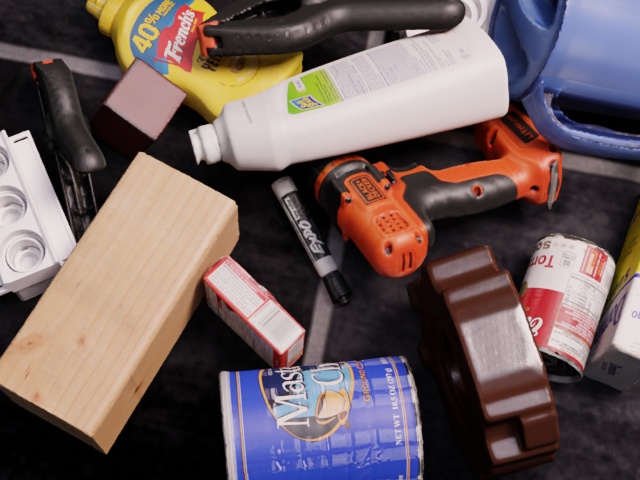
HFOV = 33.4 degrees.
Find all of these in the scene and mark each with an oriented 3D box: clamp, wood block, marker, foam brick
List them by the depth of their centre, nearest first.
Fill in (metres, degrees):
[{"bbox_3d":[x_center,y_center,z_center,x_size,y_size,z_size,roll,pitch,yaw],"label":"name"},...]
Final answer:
[{"bbox_3d":[-0.152,0.049,0.828,0.090,0.091,0.206,28,71,7],"label":"wood block"},{"bbox_3d":[-0.203,-0.087,0.863,0.039,0.120,0.171,-11,67,-26],"label":"clamp"},{"bbox_3d":[-0.153,-0.107,0.884,0.051,0.078,0.053,36,70,-14],"label":"foam brick"},{"bbox_3d":[-0.006,0.001,0.890,0.020,0.020,0.121,-25,73,-11],"label":"marker"},{"bbox_3d":[-0.004,-0.197,0.896,0.210,0.036,0.165,-14,35,-9],"label":"clamp"}]

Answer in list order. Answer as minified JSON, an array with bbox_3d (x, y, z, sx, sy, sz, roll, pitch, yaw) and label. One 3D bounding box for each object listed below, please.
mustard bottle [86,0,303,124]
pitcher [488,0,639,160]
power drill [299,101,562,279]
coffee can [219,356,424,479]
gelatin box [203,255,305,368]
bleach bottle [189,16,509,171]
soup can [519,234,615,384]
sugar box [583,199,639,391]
[{"bbox_3d":[-0.117,-0.164,0.922,0.192,0.058,0.096,28,72,7],"label":"mustard bottle"},{"bbox_3d":[0.270,-0.149,0.880,0.242,0.145,0.149,10,111,-16],"label":"pitcher"},{"bbox_3d":[0.087,-0.057,0.878,0.187,0.057,0.184,-20,46,-15],"label":"power drill"},{"bbox_3d":[-0.001,0.143,0.796,0.140,0.103,0.103,-5,71,-5],"label":"coffee can"},{"bbox_3d":[-0.052,0.059,0.839,0.089,0.073,0.030,43,74,12],"label":"gelatin box"},{"bbox_3d":[0.018,-0.110,0.859,0.250,0.068,0.102,-15,35,-7],"label":"bleach bottle"},{"bbox_3d":[0.191,0.055,0.856,0.068,0.068,0.102,21,70,4],"label":"soup can"},{"bbox_3d":[0.264,0.026,0.857,0.048,0.093,0.176,25,71,7],"label":"sugar box"}]
